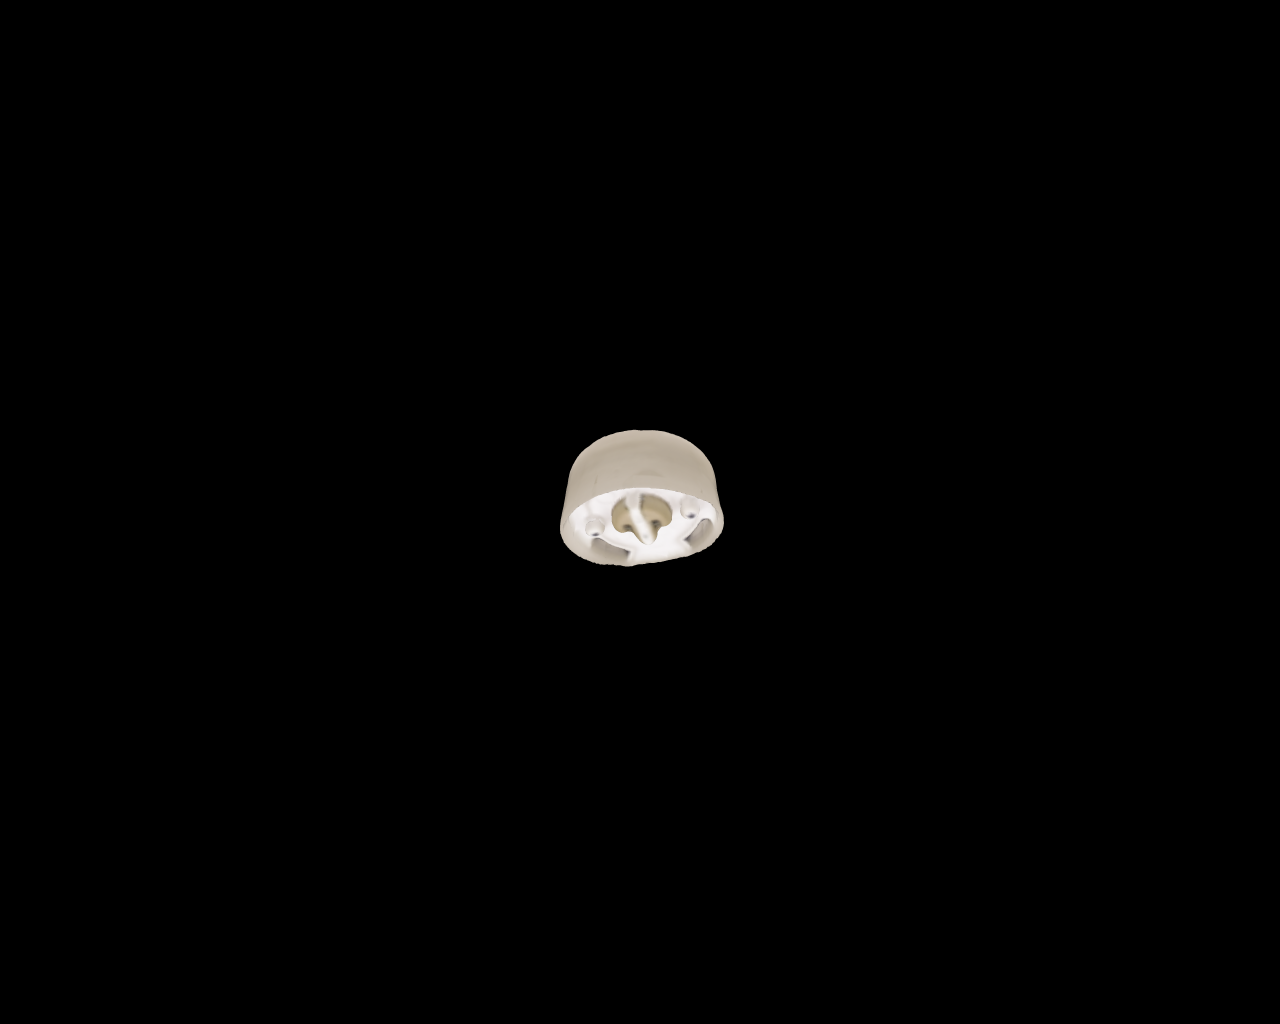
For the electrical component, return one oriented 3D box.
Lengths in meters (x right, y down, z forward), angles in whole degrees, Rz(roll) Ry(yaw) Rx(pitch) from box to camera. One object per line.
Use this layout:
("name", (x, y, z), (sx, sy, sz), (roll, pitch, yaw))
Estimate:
("electrical component", (0.001, -0.003, 0.650), (0.099, 0.064, 0.099), (0, -42, 0))
